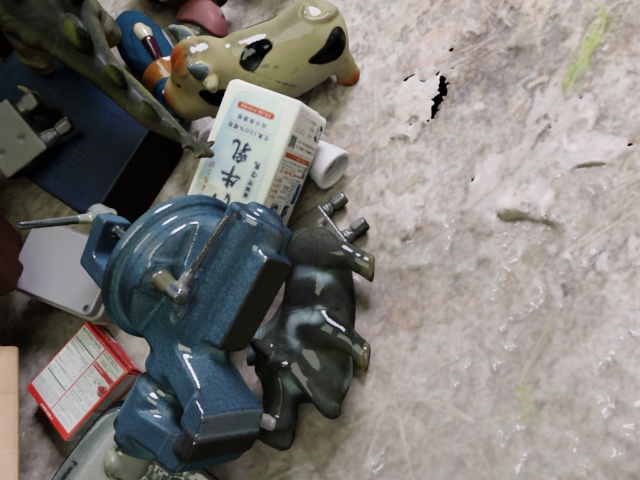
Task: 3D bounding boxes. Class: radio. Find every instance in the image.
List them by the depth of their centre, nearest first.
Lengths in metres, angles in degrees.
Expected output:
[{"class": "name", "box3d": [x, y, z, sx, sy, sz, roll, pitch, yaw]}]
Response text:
[{"class": "radio", "box3d": [-0.275, -0.115, 0.594, 0.230, 0.073, 0.131, 30, 81, 18]}]

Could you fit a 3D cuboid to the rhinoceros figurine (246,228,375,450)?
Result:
[{"class": "rhinoceros figurine", "box3d": [-0.010, 0.083, 0.462, 0.112, 0.073, 0.190, 11, 86, 5]}]

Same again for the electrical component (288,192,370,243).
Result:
[{"class": "electrical component", "box3d": [-0.001, -0.002, 0.523, 0.094, 0.021, 0.063, -38, 69, 0]}]

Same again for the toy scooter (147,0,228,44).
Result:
[{"class": "toy scooter", "box3d": [-0.148, -0.309, 0.606, 0.184, 0.075, 0.135, 51, 121, 16]}]

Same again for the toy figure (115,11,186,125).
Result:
[{"class": "toy figure", "box3d": [-0.180, -0.191, 0.599, 0.058, 0.064, 0.154, -37, 72, 5]}]

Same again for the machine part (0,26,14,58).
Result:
[{"class": "machine part", "box3d": [-0.402, -0.332, 0.658, 0.202, 0.087, 0.201, 4, 89, 19]}]

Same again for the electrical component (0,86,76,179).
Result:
[{"class": "electrical component", "box3d": [-0.304, -0.107, 0.537, 0.102, 0.045, 0.078, -43, 99, 3]}]

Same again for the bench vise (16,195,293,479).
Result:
[{"class": "bench vise", "box3d": [-0.125, 0.051, 0.415, 0.241, 0.129, 0.223, 33, 109, 34]}]

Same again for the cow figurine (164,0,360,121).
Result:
[{"class": "cow figurine", "box3d": [-0.064, -0.176, 0.536, 0.195, 0.127, 0.085, -25, 67, 2]}]

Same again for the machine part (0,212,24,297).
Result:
[{"class": "machine part", "box3d": [-0.366, 0.031, 0.490, 0.179, 0.055, 0.179, -9, 42, 8]}]

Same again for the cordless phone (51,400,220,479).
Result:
[{"class": "cordless phone", "box3d": [-0.137, 0.239, 0.450, 0.184, 0.088, 0.146, 32, 82, 15]}]

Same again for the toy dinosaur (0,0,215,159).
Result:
[{"class": "toy dinosaur", "box3d": [-0.263, -0.231, 0.489, 0.471, 0.198, 0.105, 44, 79, -3]}]
